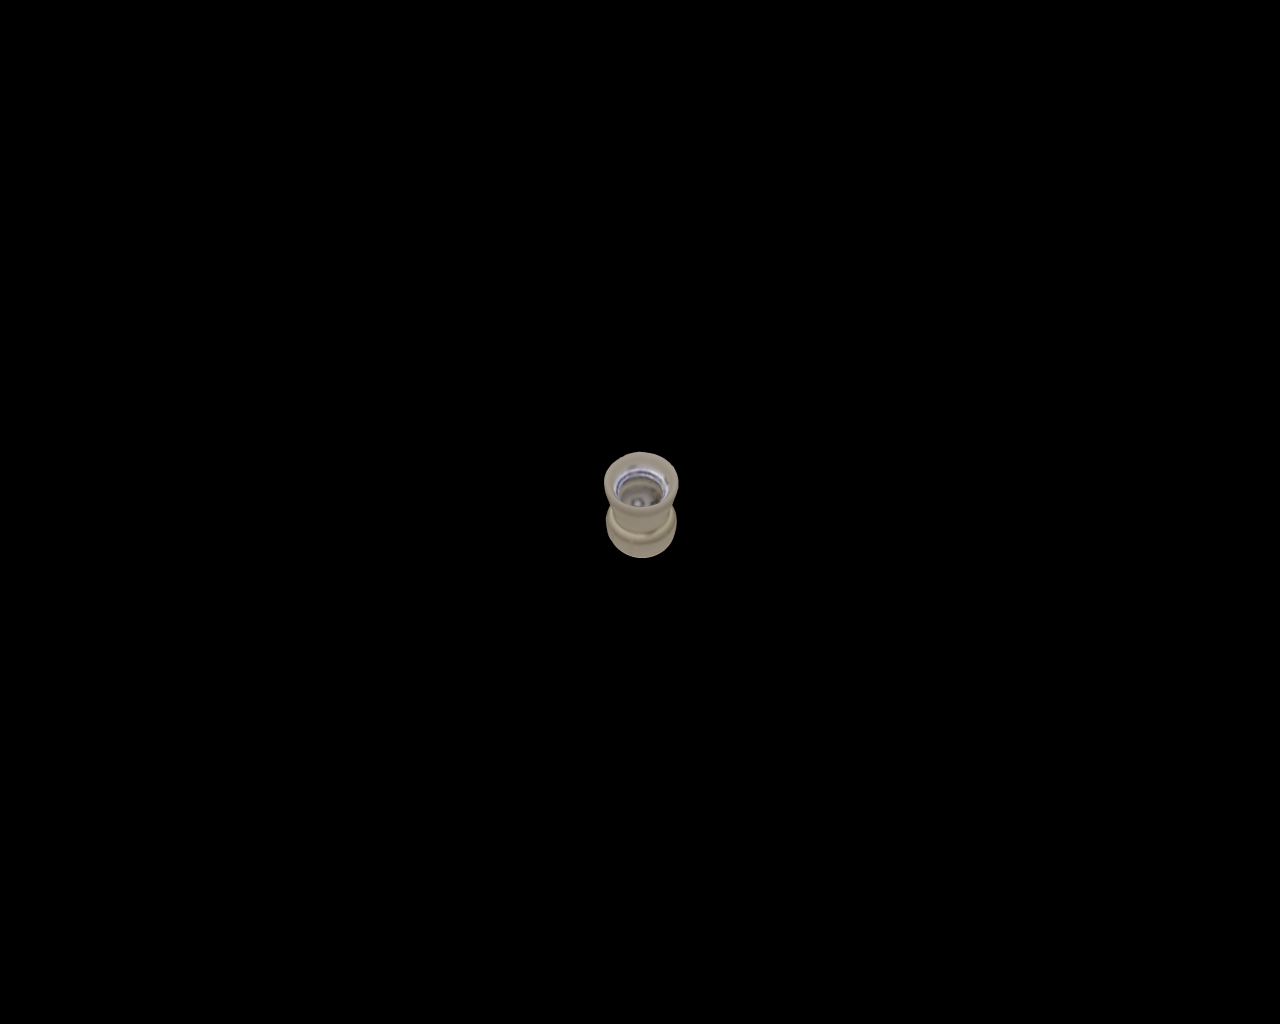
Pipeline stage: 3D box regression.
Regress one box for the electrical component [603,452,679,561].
[{"bbox_3d":[0.001,-0.003,0.650,0.045,0.045,0.055,0,-37,0],"label":"electrical component"}]
